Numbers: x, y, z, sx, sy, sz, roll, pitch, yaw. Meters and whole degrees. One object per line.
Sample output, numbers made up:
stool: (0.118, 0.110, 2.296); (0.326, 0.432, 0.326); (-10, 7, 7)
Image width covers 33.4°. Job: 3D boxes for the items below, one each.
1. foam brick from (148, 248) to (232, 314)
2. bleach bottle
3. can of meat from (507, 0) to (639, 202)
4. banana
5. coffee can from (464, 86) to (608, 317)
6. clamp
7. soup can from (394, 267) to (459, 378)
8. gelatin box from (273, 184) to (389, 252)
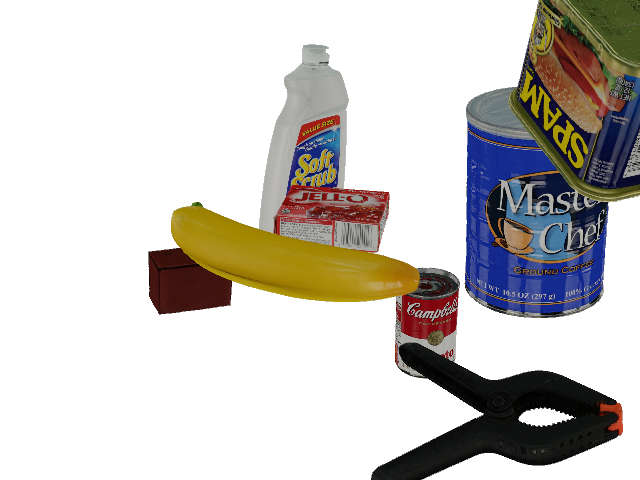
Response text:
foam brick: (-0.135, 0.039, 1.101); (0.078, 0.051, 0.053); (-6, 20, -19)
bleach bottle: (-0.021, -0.099, 1.233); (0.102, 0.251, 0.068); (-4, 20, -21)
can of meat: (0.148, -0.086, 0.562); (0.057, 0.084, 0.102); (-12, 48, -17)
banana: (-0.033, 0.006, 0.702); (0.198, 0.037, 0.069); (19, 36, 32)
coffee can: (0.156, -0.030, 0.768); (0.103, 0.140, 0.103); (-3, 25, 1)
clamp: (0.148, 0.157, 0.912); (0.210, 0.036, 0.164); (4, 42, 22)
soup can: (0.115, 0.090, 1.159); (0.068, 0.102, 0.068); (-1, 25, 0)
gelatin box: (0.011, -0.021, 0.908); (0.089, 0.030, 0.073); (5, 24, 8)
